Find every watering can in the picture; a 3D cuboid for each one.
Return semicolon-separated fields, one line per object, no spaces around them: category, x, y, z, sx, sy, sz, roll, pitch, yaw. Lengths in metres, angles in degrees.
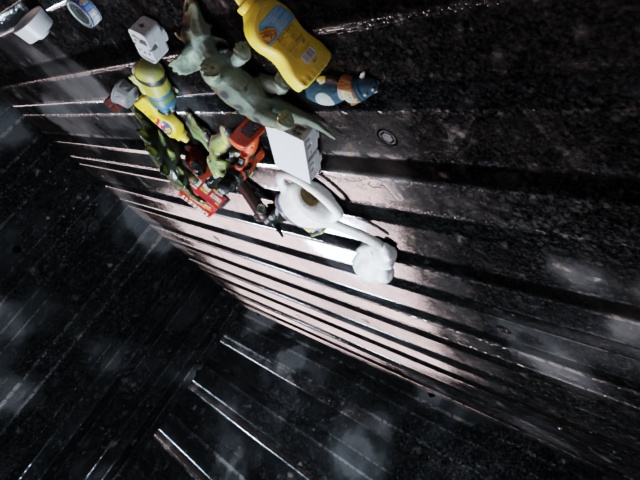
watering can;0.004;-0.073;1.442;0.345;0.105;0.223;39;162;-13

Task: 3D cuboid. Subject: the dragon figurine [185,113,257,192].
dragon figurine;-0.312;-0.277;1.497;0.244;0.123;0.402;38;162;15

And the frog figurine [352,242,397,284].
frog figurine;0.166;0.067;1.496;0.137;0.123;0.159;57;169;-6
